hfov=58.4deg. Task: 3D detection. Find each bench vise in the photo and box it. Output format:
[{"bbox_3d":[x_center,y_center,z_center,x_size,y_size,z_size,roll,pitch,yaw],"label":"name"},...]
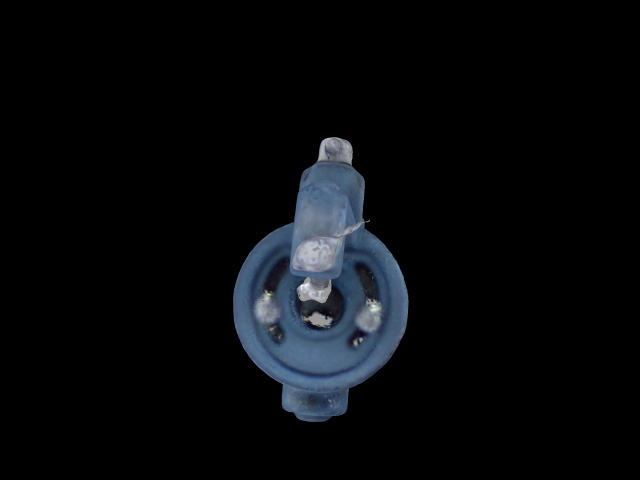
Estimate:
[{"bbox_3d":[-0.008,0.004,0.399,0.121,0.220,0.207,-11,63,-6],"label":"bench vise"}]
